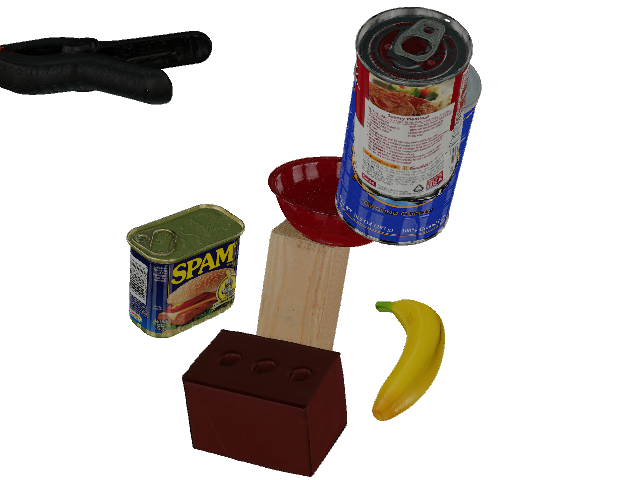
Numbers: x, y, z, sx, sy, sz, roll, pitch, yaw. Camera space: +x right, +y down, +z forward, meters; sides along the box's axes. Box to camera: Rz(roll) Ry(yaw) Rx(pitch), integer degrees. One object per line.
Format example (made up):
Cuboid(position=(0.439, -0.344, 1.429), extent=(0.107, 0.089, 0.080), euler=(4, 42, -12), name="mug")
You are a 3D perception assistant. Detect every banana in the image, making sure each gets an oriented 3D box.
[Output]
Cuboid(position=(0.087, 0.107, 1.024), extent=(0.070, 0.037, 0.197), euler=(-24, 21, 15), name="banana")

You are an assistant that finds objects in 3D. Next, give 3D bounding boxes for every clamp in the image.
Cuboid(position=(-0.167, -0.134, 0.799), extent=(0.172, 0.039, 0.120), euler=(8, 22, 17), name="clamp")

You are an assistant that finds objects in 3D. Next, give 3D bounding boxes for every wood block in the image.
Cuboid(position=(-0.026, 0.082, 1.429), extent=(0.090, 0.206, 0.090), euler=(14, 21, 14), name="wood block")

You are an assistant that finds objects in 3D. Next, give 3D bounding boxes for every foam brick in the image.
Cuboid(position=(-0.031, 0.091, 0.604), extent=(0.078, 0.051, 0.053), euler=(9, 30, 21), name="foam brick")

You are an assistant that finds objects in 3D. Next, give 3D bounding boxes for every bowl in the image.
Cuboid(position=(0.021, -0.037, 1.158), extent=(0.162, 0.055, 0.162), euler=(5, 26, -2), name="bowl")

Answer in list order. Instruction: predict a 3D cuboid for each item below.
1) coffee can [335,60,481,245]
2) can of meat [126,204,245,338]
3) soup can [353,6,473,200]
Cuboid(position=(0.070, -0.081, 0.895), extent=(0.102, 0.140, 0.103), euler=(4, 44, -4), name="coffee can")
Cuboid(position=(-0.118, 0.027, 0.924), extent=(0.058, 0.084, 0.101), euler=(32, 39, 34), name="can of meat")
Cuboid(position=(0.054, -0.082, 0.655), extent=(0.068, 0.068, 0.102), euler=(0, -39, 0), name="soup can")
